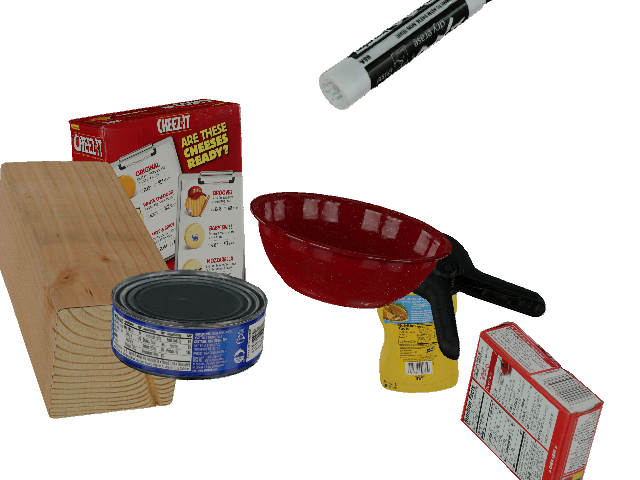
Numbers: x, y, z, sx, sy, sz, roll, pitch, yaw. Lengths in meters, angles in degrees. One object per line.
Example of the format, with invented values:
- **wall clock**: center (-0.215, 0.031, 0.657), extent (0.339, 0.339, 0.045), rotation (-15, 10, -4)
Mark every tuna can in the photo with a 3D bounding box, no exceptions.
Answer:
- **tuna can**: center (-0.073, 0.046, 0.592), extent (0.086, 0.034, 0.086), rotation (5, 17, -2)

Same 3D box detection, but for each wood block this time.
- **wood block**: center (-0.176, 0.027, 0.790), extent (0.090, 0.091, 0.206), rotation (-2, 31, -27)

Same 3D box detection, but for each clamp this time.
- **clamp**: center (0.134, 0.038, 1.043), extent (0.120, 0.039, 0.171), rotation (-12, 48, -24)

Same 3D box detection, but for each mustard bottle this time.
- **mustard bottle**: center (0.116, 0.087, 1.283), extent (0.096, 0.192, 0.058), rotation (-2, 22, 6)

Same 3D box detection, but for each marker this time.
- **marker**: center (0.049, -0.099, 0.492), extent (0.121, 0.020, 0.020), rotation (-38, 16, -21)

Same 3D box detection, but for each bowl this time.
- **bowl**: center (0.020, 0.011, 0.839), extent (0.162, 0.055, 0.162), rotation (11, 16, -3)

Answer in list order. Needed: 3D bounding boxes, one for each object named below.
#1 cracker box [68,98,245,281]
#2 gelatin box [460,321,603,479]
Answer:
- **cracker box**: center (-0.157, -0.023, 1.058), extent (0.163, 0.214, 0.072), rotation (-16, 22, -42)
- **gelatin box**: center (0.127, 0.104, 0.652), extent (0.030, 0.073, 0.089), rotation (-12, 35, -27)
